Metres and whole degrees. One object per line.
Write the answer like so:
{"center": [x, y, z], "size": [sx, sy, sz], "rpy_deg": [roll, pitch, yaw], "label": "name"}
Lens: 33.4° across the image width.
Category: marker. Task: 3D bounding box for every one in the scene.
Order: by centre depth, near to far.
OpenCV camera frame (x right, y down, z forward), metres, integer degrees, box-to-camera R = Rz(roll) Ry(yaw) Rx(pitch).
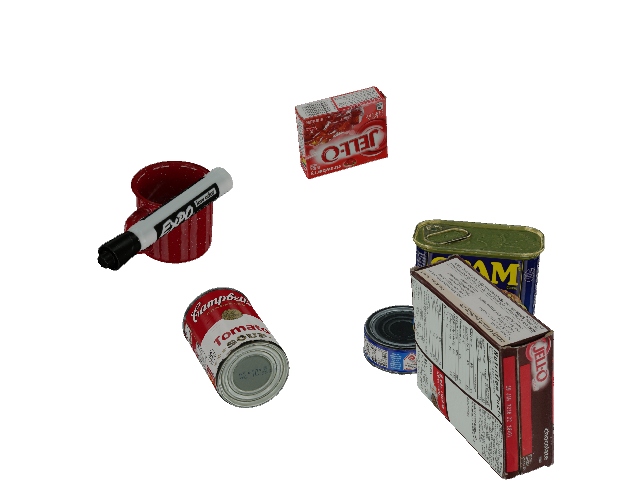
{"center": [-0.104, -0.015, 0.717], "size": [0.020, 0.020, 0.120], "rpy_deg": [0, 29, 42], "label": "marker"}

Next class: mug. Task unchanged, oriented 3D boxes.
{"center": [-0.167, -0.024, 1.161], "size": [0.093, 0.081, 0.117], "rpy_deg": [26, 41, 27], "label": "mug"}

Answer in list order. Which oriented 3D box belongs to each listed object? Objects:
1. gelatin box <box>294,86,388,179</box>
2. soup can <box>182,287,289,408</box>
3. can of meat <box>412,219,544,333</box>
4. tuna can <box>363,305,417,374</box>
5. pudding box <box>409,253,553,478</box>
{"center": [0.022, -0.107, 1.063], "size": [0.089, 0.073, 0.030], "rpy_deg": [-15, 42, -12], "label": "gelatin box"}
{"center": [-0.076, 0.094, 0.944], "size": [0.068, 0.068, 0.102], "rpy_deg": [0, 24, -25], "label": "soup can"}
{"center": [0.124, 0.034, 0.854], "size": [0.102, 0.084, 0.057], "rpy_deg": [5, 23, 10], "label": "can of meat"}
{"center": [0.089, 0.105, 1.144], "size": [0.086, 0.034, 0.086], "rpy_deg": [-1, 29, 0], "label": "tuna can"}
{"center": [0.094, 0.072, 0.631], "size": [0.039, 0.090, 0.114], "rpy_deg": [-15, 27, -19], "label": "pudding box"}
